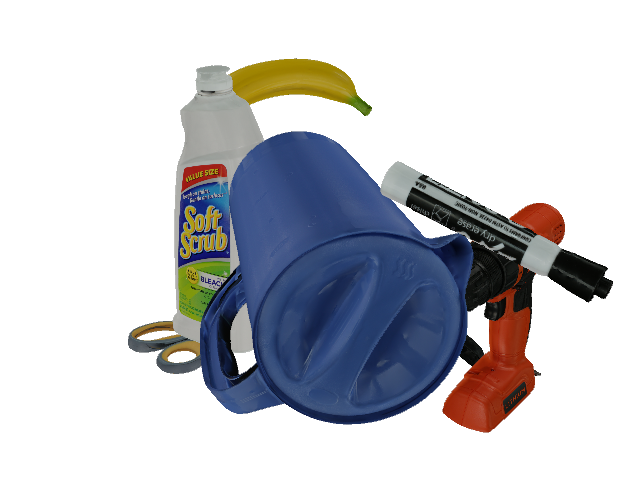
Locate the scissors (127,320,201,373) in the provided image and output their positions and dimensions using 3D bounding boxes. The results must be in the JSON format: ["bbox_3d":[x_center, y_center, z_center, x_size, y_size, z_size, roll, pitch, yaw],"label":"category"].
[{"bbox_3d":[-0.104,0.104,1.149,0.201,0.016,0.096,-6,30,-22],"label":"scissors"}]

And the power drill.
[{"bbox_3d":[0.153,0.074,0.948,0.057,0.188,0.184,23,34,31],"label":"power drill"}]

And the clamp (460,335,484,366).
[{"bbox_3d":[0.114,0.082,1.177,0.120,0.171,0.039,5,-43,-5],"label":"clamp"}]

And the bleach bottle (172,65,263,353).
[{"bbox_3d":[-0.092,-0.030,0.948,0.103,0.251,0.067,14,28,36],"label":"bleach bottle"}]

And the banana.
[{"bbox_3d":[-0.040,-0.159,1.105,0.197,0.070,0.037,-7,-41,-28],"label":"banana"}]

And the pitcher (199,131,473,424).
[{"bbox_3d":[-0.006,0.015,0.743,0.149,0.145,0.243,6,22,-15],"label":"pitcher"}]

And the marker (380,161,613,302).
[{"bbox_3d":[0.085,-0.004,0.519,0.121,0.020,0.020,29,10,18],"label":"marker"}]
